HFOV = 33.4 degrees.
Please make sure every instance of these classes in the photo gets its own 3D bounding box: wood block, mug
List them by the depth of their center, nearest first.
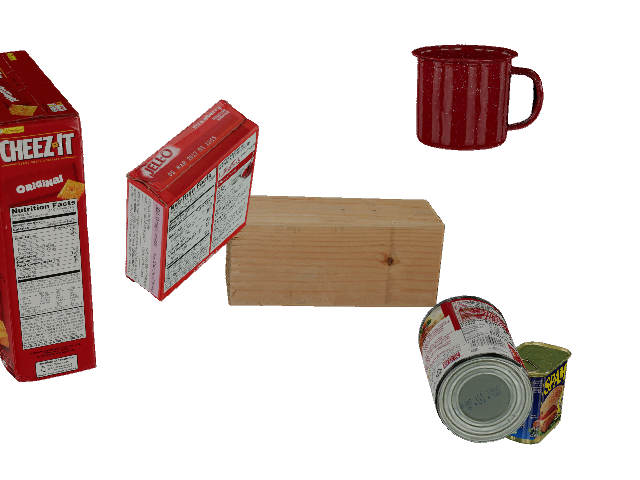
[{"bbox_3d":[0.139,-0.127,0.949,0.117,0.081,0.093,4,18,12],"label":"mug"},{"bbox_3d":[0.010,0.011,1.069,0.206,0.091,0.090,1,19,-8],"label":"wood block"}]

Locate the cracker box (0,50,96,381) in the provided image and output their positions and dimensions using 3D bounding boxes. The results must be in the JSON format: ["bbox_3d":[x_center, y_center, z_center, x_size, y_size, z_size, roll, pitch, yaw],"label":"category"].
[{"bbox_3d":[-0.236,-0.021,0.835,0.072,0.214,0.164,-11,30,-25],"label":"cracker box"}]

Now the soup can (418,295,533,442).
[{"bbox_3d":[0.109,0.089,0.756,0.068,0.068,0.102,0,19,-1],"label":"soup can"}]

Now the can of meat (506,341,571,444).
[{"bbox_3d":[0.233,0.167,1.174,0.058,0.084,0.101,11,16,30],"label":"can of meat"}]

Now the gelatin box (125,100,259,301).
[{"bbox_3d":[-0.069,-0.021,0.564,0.030,0.089,0.073,35,55,16],"label":"gelatin box"}]
